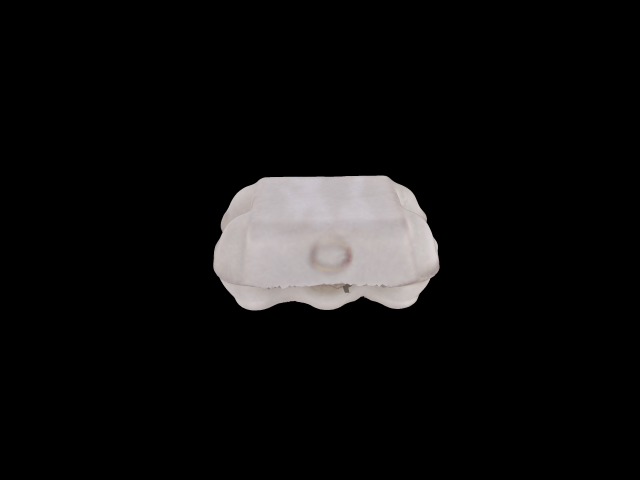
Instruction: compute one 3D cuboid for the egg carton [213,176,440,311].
[{"bbox_3d":[0.004,0.001,0.400,0.150,0.069,0.107,-1,28,-2],"label":"egg carton"}]
